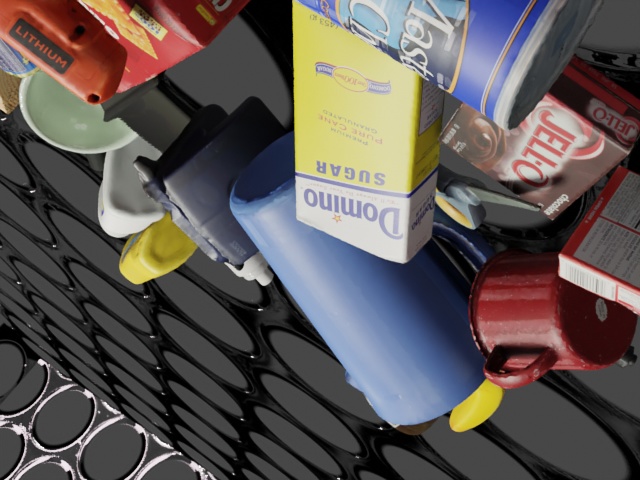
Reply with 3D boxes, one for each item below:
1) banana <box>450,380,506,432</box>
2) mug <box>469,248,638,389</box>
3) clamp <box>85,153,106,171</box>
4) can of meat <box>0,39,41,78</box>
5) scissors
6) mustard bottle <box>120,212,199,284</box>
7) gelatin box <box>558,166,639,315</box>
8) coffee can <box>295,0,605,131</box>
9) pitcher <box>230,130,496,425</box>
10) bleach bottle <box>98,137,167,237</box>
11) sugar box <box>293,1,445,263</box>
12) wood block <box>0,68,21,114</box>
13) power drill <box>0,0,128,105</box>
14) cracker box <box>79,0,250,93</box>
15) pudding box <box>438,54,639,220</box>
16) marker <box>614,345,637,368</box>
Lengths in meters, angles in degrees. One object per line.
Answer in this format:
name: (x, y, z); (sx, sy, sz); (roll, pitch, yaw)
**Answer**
banana: (0.146, 0.139, 1.016); (0.197, 0.069, 0.037); (62, -170, -63)
mug: (0.158, 0.057, 0.740); (0.093, 0.117, 0.082); (53, 152, -17)
clamp: (-0.261, -0.139, 1.158); (0.164, 0.036, 0.210); (47, 159, -24)
can of meat: (-0.255, -0.203, 0.913); (0.058, 0.102, 0.084); (21, 156, 38)
scissors: (0.110, -0.024, 0.726); (0.096, 0.016, 0.202); (41, 176, -33)
mustard bottle: (-0.196, 0.009, 1.278); (0.058, 0.096, 0.192); (41, 160, -11)
gelatin box: (0.195, 0.007, 0.621); (0.089, 0.073, 0.030); (28, 159, 25)
coffee can: (0.059, -0.132, 0.512); (0.140, 0.102, 0.103); (34, 160, 14)
pitcher: (0.045, 0.022, 0.865); (0.242, 0.149, 0.145); (52, 172, -25)
bleach bottle: (-0.217, -0.046, 1.196); (0.068, 0.102, 0.251); (5, 168, -15)
sugar box: (0.030, -0.073, 0.690); (0.093, 0.048, 0.176); (24, 134, 26)
wood block: (-0.366, -0.231, 1.061); (0.206, 0.090, 0.090); (35, 160, 11)
power drill: (-0.110, -0.173, 0.654); (0.184, 0.057, 0.188); (38, 120, -11)
cracker box: (-0.158, -0.200, 0.789); (0.164, 0.072, 0.214); (46, 160, -18)
pudding box: (0.128, -0.067, 0.625); (0.090, 0.039, 0.113); (36, 161, 3)
marker: (0.187, 0.063, 0.814); (0.121, 0.020, 0.020); (29, 160, 1)
